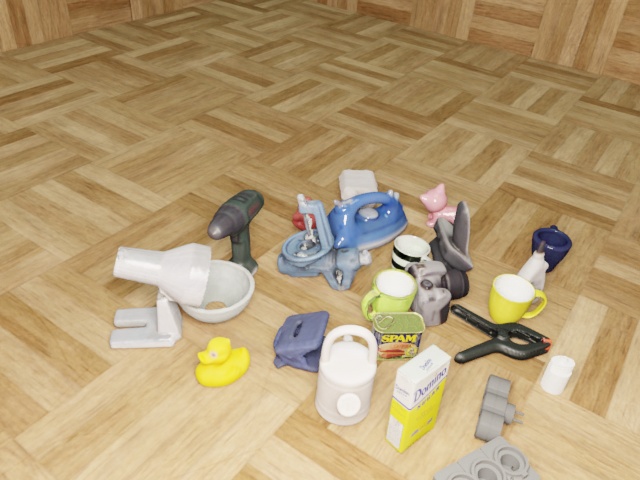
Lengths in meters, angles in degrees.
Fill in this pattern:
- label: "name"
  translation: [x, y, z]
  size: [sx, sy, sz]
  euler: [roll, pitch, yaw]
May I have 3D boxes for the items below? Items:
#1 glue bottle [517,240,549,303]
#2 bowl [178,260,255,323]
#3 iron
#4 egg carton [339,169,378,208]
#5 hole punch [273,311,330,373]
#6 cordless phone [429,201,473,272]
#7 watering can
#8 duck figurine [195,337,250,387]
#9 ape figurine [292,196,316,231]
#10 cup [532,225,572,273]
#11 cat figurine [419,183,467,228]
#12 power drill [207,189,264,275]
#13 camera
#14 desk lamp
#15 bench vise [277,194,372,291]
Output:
- label: "glue bottle"
  translation: [0.469, 0.072, 1.263]
  size: [0.078, 0.173, 0.037]
  euler: [-12, 40, -22]
- label: "bowl"
  translation: [-0.220, 0.119, 1.200]
  size: [0.167, 0.075, 0.167]
  euler: [3, 36, -2]
- label: "iron"
  translation: [0.127, -0.066, 1.436]
  size: [0.259, 0.141, 0.118]
  euler: [-17, 42, -27]
- label: "egg carton"
  translation: [0.107, -0.141, 1.596]
  size: [0.107, 0.069, 0.150]
  euler: [1, 36, -5]
- label: "hole punch"
  translation: [-0.036, 0.190, 1.112]
  size: [0.101, 0.091, 0.109]
  euler: [11, 37, 8]
- label: "cordless phone"
  translation: [0.327, -0.028, 1.372]
  size: [0.094, 0.185, 0.147]
  euler: [0, 37, -7]
- label: "watering can"
  translation: [0.050, 0.227, 0.985]
  size: [0.101, 0.194, 0.172]
  euler: [-9, 39, -18]
- label: "duck figurine"
  translation: [-0.181, 0.216, 1.064]
  size: [0.105, 0.086, 0.077]
  euler: [-15, 41, -25]
- label: "ape figurine"
  translation: [-0.034, -0.071, 1.466]
  size: [0.078, 0.092, 0.076]
  euler: [-12, 40, -22]
- label: "cup"
  translation: [0.558, 0.024, 1.405]
  size: [0.091, 0.095, 0.118]
  euler: [16, 38, 15]
- label: "cat figurine"
  translation: [0.324, -0.091, 1.513]
  size: [0.127, 0.118, 0.067]
  euler: [12, 37, 10]
- label: "power drill"
  translation: [-0.183, -0.002, 1.256]
  size: [0.075, 0.208, 0.230]
  euler: [11, 37, 9]
- label: "camera"
  translation: [0.262, 0.103, 1.257]
  size: [0.137, 0.101, 0.143]
  euler: [-3, 37, -11]
- label: "desk lamp"
  translation: [-0.306, 0.102, 1.096]
  size: [0.203, 0.214, 0.117]
  euler: [-2, 37, -9]
- label: "bench vise"
  translation: [0.011, -0.003, 1.270]
  size: [0.207, 0.220, 0.121]
  euler: [0, 37, -6]
